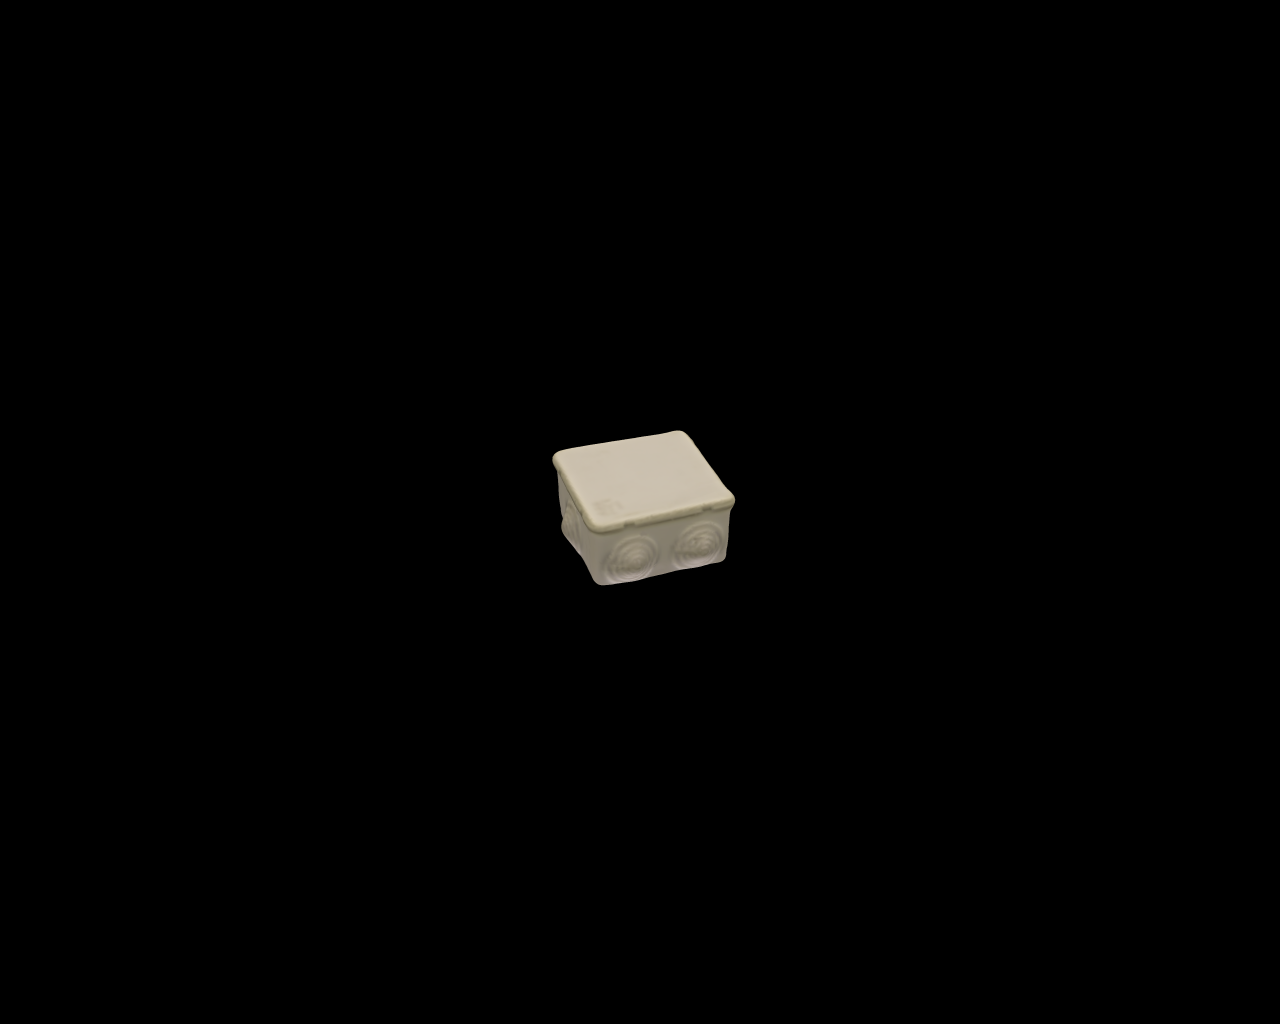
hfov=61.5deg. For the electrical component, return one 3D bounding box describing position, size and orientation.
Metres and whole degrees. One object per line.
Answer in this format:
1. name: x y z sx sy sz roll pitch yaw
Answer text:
1. electrical component: 0.001 -0.003 0.650 0.100 0.048 0.100 -11 36 -16
